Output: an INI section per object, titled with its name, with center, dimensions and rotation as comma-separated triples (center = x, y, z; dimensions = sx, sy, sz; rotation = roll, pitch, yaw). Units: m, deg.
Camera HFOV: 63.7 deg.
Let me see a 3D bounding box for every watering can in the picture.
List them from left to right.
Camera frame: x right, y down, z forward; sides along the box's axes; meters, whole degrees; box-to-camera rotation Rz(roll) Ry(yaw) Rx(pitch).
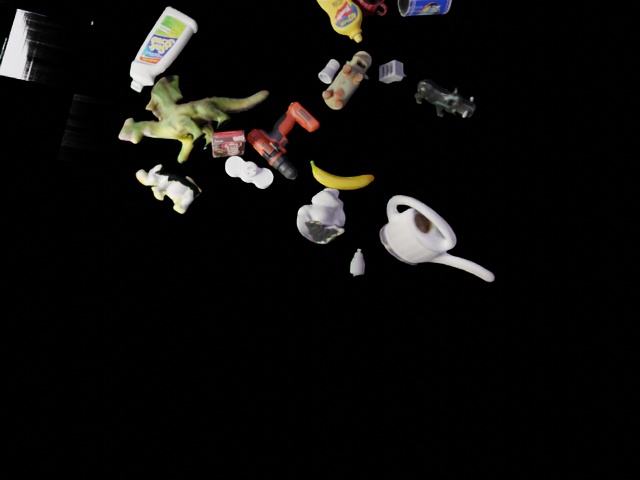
[watering can]
center = 0.308, 0.016, 1.450
dimensions = 0.347, 0.221, 0.106
rotation = 45, 61, -4

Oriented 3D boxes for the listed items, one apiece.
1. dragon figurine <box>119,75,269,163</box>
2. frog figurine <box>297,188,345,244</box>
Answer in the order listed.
[dragon figurine]
center = -0.368, -0.373, 1.440
dimensions = 0.415, 0.120, 0.244
rotation = -41, 83, -21
[frog figurine]
center = 0.004, -0.074, 1.478
dimensions = 0.137, 0.119, 0.163
rotation = 2, 47, -2
